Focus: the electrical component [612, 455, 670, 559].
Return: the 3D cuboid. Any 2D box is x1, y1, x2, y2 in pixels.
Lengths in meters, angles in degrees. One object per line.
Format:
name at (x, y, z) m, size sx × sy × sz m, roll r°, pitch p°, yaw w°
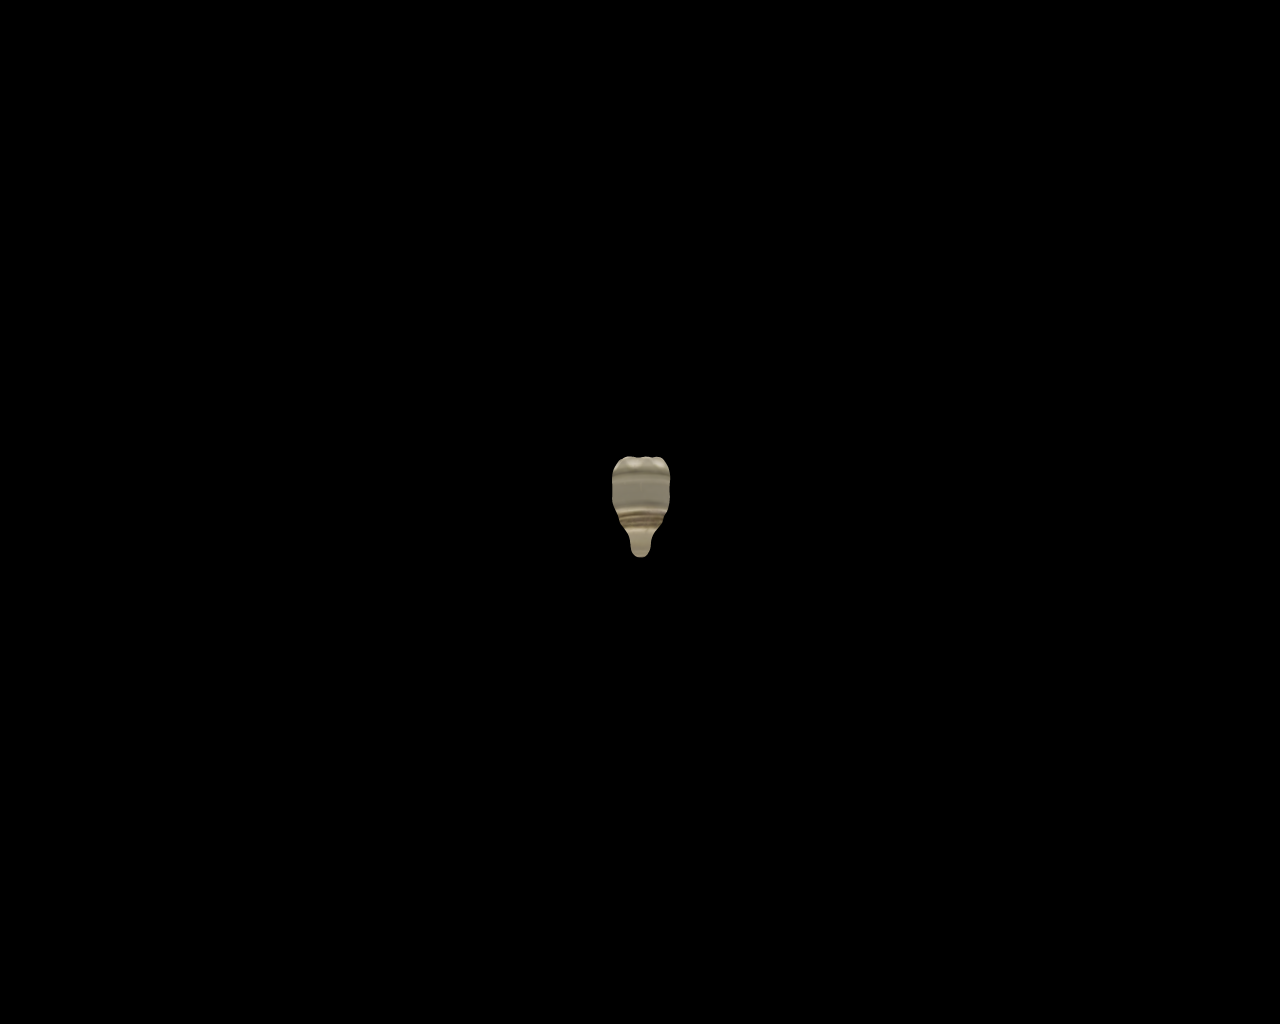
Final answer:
electrical component at (0.001, -0.003, 0.650) m, size 0.035 × 0.061 × 0.035 m, roll 0°, pitch -6°, yaw 0°
